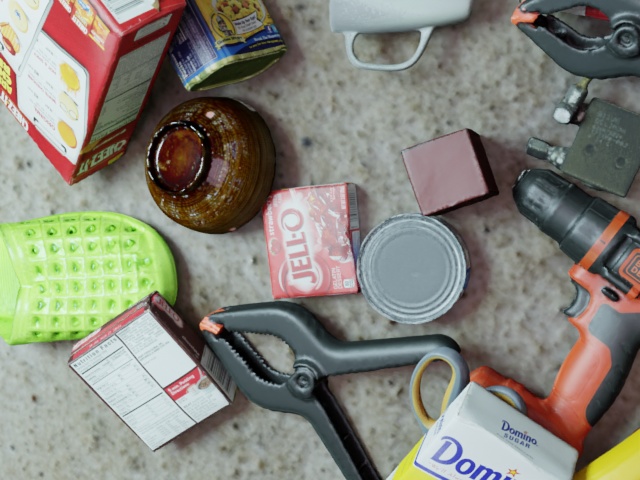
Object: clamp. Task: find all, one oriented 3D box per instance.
[{"bbox_3d":[0.218,-0.150,0.719,0.171,0.039,0.120,21,122,14],"label":"clamp"},{"bbox_3d":[-0.005,0.119,0.860,0.210,0.036,0.165,20,109,18],"label":"clamp"}]

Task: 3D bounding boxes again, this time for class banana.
[{"bbox_3d":[0.229,0.147,0.755,0.198,0.070,0.037,-35,103,0],"label":"banana"}]

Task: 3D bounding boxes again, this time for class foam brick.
[{"bbox_3d":[0.099,-0.050,0.800,0.053,0.078,0.051,-19,87,16],"label":"foam brick"}]

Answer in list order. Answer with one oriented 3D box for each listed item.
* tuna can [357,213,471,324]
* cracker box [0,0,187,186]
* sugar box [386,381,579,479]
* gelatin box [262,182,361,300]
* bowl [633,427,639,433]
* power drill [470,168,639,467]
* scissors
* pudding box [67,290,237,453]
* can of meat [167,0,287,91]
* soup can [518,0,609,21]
[{"bbox_3d":[0.074,0.021,0.835,0.086,0.033,0.086,1,94,16],"label":"tuna can"},{"bbox_3d":[-0.198,-0.167,0.825,0.164,0.072,0.214,51,146,8],"label":"cracker box"},{"bbox_3d":[0.099,0.191,0.779,0.093,0.048,0.176,33,129,2],"label":"sugar box"},{"bbox_3d":[-0.006,0.001,0.858,0.073,0.030,0.089,-5,92,17],"label":"gelatin box"},{"bbox_3d":[0.287,0.205,0.774,0.162,0.055,0.162,1,94,16],"label":"bowl"},{"bbox_3d":[0.182,0.063,0.794,0.184,0.057,0.188,38,104,14],"label":"power drill"},{"bbox_3d":[0.104,0.171,0.804,0.096,0.016,0.202,12,120,25],"label":"scissors"},{"bbox_3d":[-0.137,0.109,0.879,0.090,0.039,0.113,-33,109,17],"label":"pudding box"},{"bbox_3d":[-0.082,-0.168,0.833,0.058,0.101,0.084,-30,88,39],"label":"can of meat"},{"bbox_3d":[0.200,-0.194,0.766,0.102,0.068,0.068,15,98,16],"label":"soup can"}]
